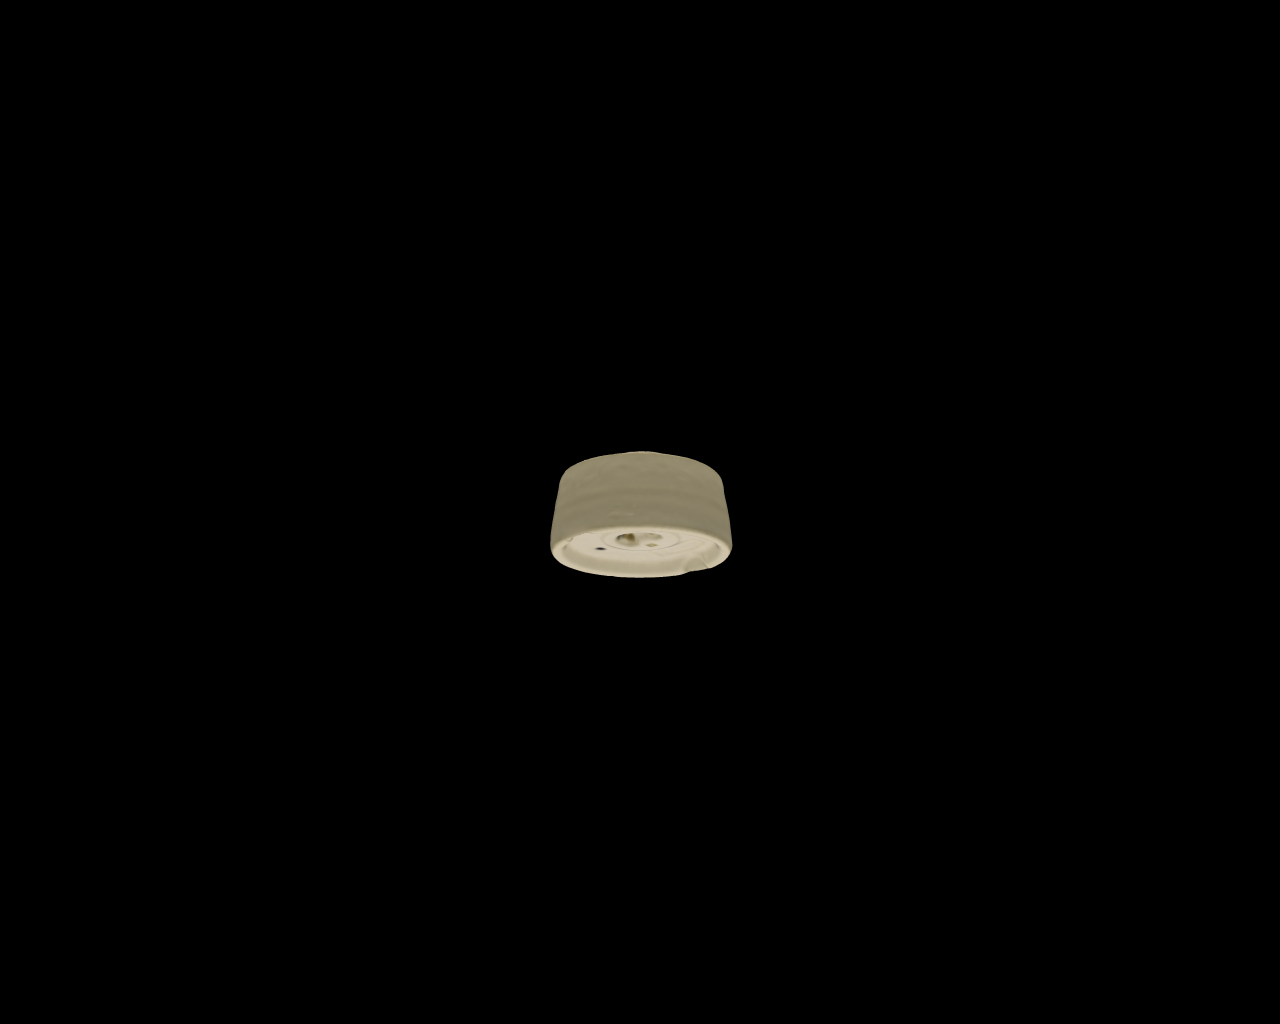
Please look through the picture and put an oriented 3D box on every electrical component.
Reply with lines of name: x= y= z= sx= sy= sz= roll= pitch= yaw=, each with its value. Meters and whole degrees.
electrical component: x=0.001 y=-0.003 z=0.650 sx=0.108 sy=0.060 sz=0.108 roll=0 pitch=-19 yaw=0
